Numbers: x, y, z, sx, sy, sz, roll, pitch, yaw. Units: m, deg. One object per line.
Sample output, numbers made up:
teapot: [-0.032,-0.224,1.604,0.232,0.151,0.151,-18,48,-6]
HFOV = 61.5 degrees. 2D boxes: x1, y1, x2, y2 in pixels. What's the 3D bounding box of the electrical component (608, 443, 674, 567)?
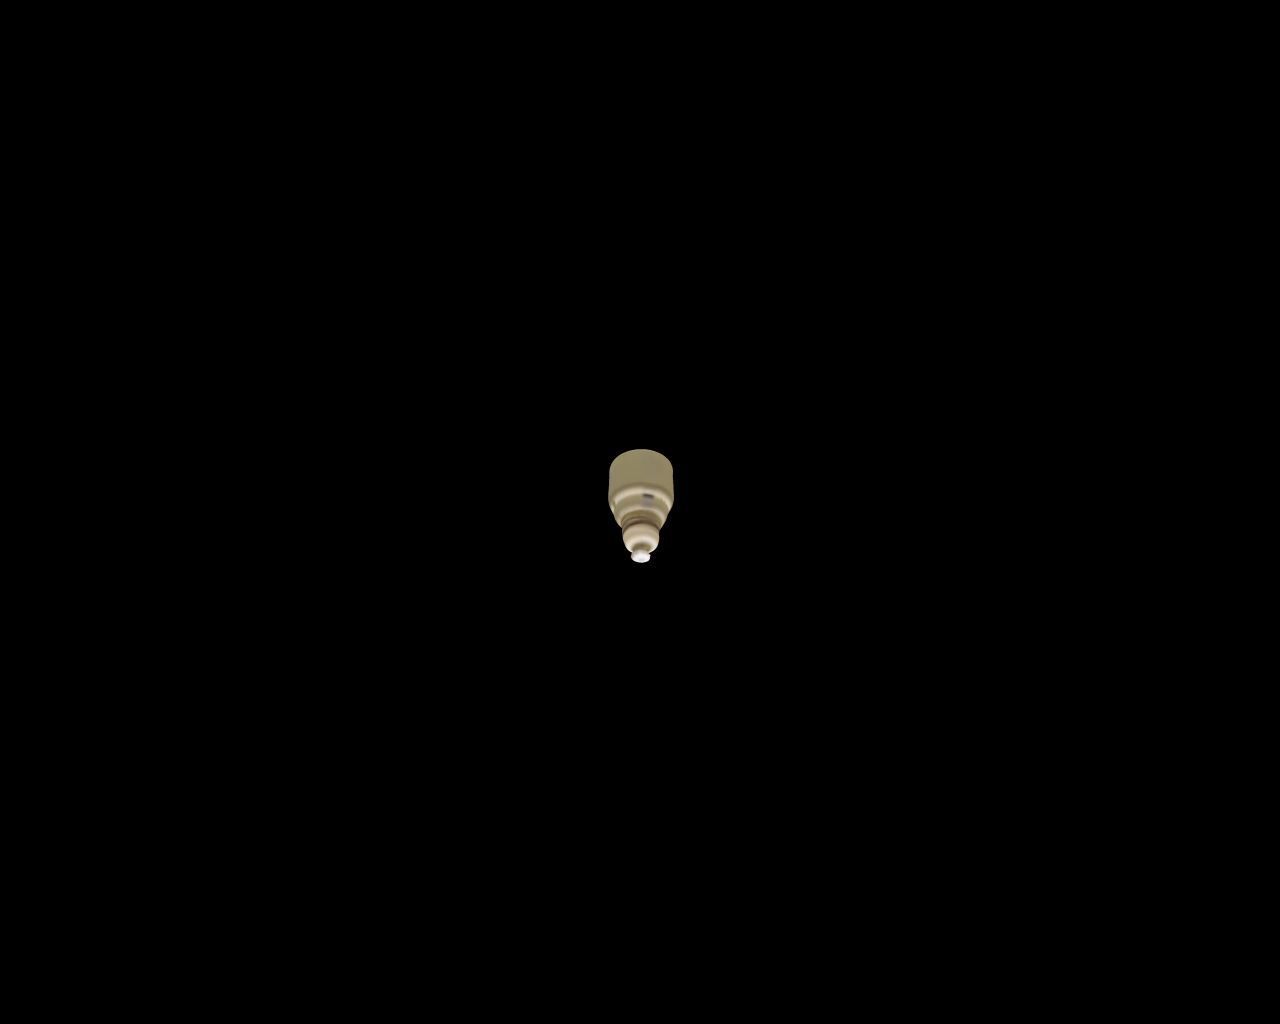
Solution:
electrical component: [0.001,-0.003,0.650,0.040,0.078,0.040,0,-37,0]
